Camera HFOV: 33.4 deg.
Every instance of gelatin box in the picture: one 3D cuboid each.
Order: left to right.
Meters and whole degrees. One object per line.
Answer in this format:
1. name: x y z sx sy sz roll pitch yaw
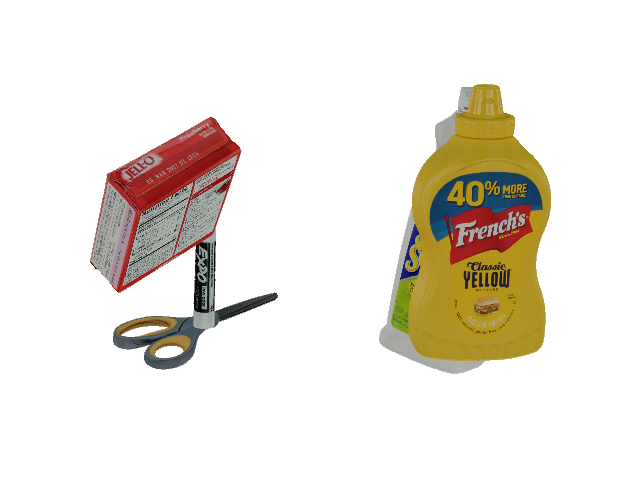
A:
1. gelatin box: -0.087 -0.019 0.590 0.073 0.030 0.089 -35 -17 -33

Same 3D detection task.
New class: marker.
1. marker: -0.101 0.018 0.939 0.020 0.121 0.020 3 14 -1

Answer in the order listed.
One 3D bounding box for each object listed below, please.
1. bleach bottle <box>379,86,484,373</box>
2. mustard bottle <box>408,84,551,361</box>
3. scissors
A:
1. bleach bottle: 0.117 -0.013 0.961 0.103 0.251 0.067 20 22 39
2. mustard bottle: 0.112 -0.013 0.749 0.096 0.192 0.058 -1 16 -5
3. scissors: -0.119 0.096 1.141 0.201 0.016 0.096 -9 31 -25
